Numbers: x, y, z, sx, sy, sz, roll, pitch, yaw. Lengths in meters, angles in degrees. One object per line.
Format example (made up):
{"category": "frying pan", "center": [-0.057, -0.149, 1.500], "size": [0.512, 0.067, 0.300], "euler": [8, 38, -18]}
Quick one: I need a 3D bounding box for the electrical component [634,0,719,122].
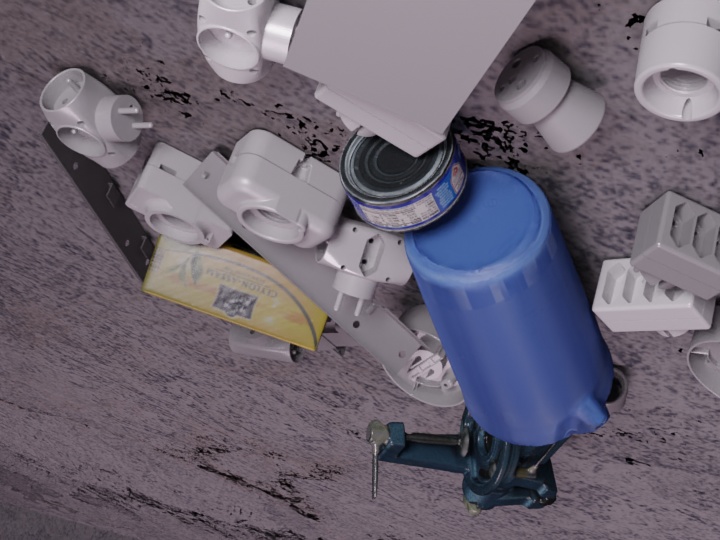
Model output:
{"category": "electrical component", "center": [0.180, -0.115, 0.590], "size": [0.055, 0.047, 0.055], "euler": [16, 155, 7]}

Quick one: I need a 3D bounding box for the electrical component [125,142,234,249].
{"category": "electrical component", "center": [-0.150, -0.060, 0.931], "size": [0.089, 0.055, 0.050], "euler": [27, 154, -16]}

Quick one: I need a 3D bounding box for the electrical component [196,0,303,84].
{"category": "electrical component", "center": [-0.060, -0.153, 0.686], "size": [0.079, 0.044, 0.077], "euler": [17, 156, 4]}

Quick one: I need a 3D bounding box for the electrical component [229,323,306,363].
{"category": "electrical component", "center": [-0.107, 0.068, 1.181], "size": [0.077, 0.043, 0.079], "euler": [7, 153, 24]}

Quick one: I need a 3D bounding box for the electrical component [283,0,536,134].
{"category": "electrical component", "center": [0.034, -0.161, 0.582], "size": [0.105, 0.060, 0.186], "euler": [22, 156, -7]}

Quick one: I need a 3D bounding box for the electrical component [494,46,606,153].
{"category": "electrical component", "center": [0.116, -0.105, 0.659], "size": [0.055, 0.045, 0.045], "euler": [33, 152, -27]}

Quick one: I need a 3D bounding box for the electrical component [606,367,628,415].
{"category": "electrical component", "center": [0.240, 0.118, 1.043], "size": [0.040, 0.040, 0.046], "euler": [10, 160, 19]}

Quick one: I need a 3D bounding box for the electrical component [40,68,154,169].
{"category": "electrical component", "center": [-0.200, -0.120, 0.856], "size": [0.079, 0.044, 0.077], "euler": [3, 151, 31]}

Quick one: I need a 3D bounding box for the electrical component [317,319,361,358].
{"category": "electrical component", "center": [-0.025, 0.053, 1.093], "size": [0.064, 0.042, 0.081], "euler": [-3, 148, 36]}

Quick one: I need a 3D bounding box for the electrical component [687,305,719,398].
{"category": "electrical component", "center": [0.314, 0.071, 0.860], "size": [0.099, 0.064, 0.099], "euler": [16, 155, 7]}

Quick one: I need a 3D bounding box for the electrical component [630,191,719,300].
{"category": "electrical component", "center": [0.226, -0.010, 0.773], "size": [0.066, 0.047, 0.076], "euler": [24, 153, -8]}

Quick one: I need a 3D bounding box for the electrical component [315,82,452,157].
{"category": "electrical component", "center": [0.010, -0.112, 0.716], "size": [0.083, 0.047, 0.076], "euler": [28, 154, -20]}

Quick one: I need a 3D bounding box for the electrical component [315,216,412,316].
{"category": "electrical component", "center": [0.000, 0.000, 0.911], "size": [0.077, 0.079, 0.043], "euler": [15, -170, -16]}

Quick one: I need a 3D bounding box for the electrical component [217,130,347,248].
{"category": "electrical component", "center": [-0.062, -0.060, 0.862], "size": [0.095, 0.059, 0.054], "euler": [29, 154, -21]}

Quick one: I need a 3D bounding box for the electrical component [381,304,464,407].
{"category": "electrical component", "center": [0.068, 0.083, 1.033], "size": [0.099, 0.064, 0.099], "euler": [12, 125, 18]}

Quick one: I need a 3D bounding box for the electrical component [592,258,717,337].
{"category": "electrical component", "center": [0.240, 0.028, 0.843], "size": [0.083, 0.047, 0.076], "euler": [-5, 146, 42]}
